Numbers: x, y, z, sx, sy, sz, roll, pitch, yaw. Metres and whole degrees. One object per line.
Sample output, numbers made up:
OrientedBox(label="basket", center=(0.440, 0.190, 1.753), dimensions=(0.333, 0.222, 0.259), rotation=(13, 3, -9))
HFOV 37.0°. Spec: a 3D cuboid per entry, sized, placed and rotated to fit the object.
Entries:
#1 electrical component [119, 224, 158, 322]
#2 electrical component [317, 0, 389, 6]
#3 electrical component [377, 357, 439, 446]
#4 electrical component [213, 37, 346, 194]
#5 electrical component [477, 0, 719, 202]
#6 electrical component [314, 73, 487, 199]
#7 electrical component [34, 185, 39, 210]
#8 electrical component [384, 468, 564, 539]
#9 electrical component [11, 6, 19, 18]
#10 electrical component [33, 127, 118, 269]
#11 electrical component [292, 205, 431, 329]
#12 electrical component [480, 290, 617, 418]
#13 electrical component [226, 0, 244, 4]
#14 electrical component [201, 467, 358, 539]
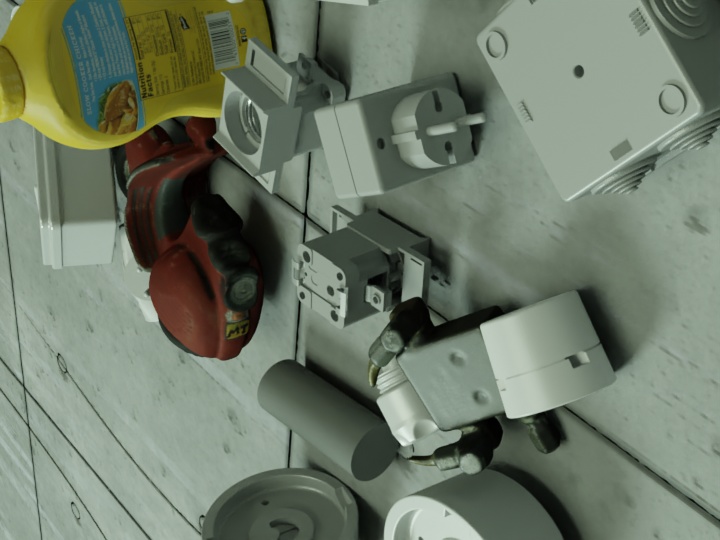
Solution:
OrientedBox(label="electrical component", center=(-0.156, 0.001, 0.814), dimensions=(0.079, 0.044, 0.077), rotation=(-81, -22, -78))
OrientedBox(label="electrical component", center=(-0.006, -0.207, 0.505), dimensions=(0.089, 0.062, 0.150), rotation=(22, 124, 47))
OrientedBox(label="electrical component", center=(0.029, 0.067, 0.622), dimensions=(0.062, 0.043, 0.043), rotation=(62, 145, 10))
OrientedBox(label="electrical component", center=(-0.045, -0.090, 0.618), dimensions=(0.042, 0.064, 0.081), rotation=(46, 140, 30))
OrientedBox(label="electrical component", center=(0.103, -0.085, 0.436), dimensions=(0.100, 0.048, 0.099), rotation=(-38, 76, 54))
OrientedBox(label="electrical component", center=(0.029, -0.068, 0.529), dimensions=(0.077, 0.066, 0.047), rotation=(-2, 106, 54))
OrientedBox(label="electrical component", center=(-0.235, -0.040, 0.915), dimensions=(0.077, 0.047, 0.065), rotation=(22, 124, 46))
OrientedBox(label="electrical component", center=(0.071, 0.163, 0.601), dimensions=(0.108, 0.060, 0.108), rotation=(29, 130, 42))
OrientedBox(label="electrical component", center=(-0.211, -0.163, 0.791), dimensions=(0.043, 0.077, 0.079), rotation=(46, 140, 29))
OrientedBox(label="electrical component", center=(-0.220, -0.067, 0.830), dimensions=(0.108, 0.056, 0.108), rotation=(132, 132, -68))
OrientedBox(label="electrical component", center=(0.000, 0.000, 0.608), dimensions=(0.081, 0.064, 0.042), rotation=(32, 131, 41))
OrientedBox(label="electrical component", center=(0.089, 0.040, 0.518), dimensions=(0.055, 0.055, 0.047), rotation=(-26, 83, 55))
OrientedBox(label="electrical component", center=(-0.054, -0.200, 0.583), dimensions=(0.056, 0.050, 0.089), rotation=(-12, 98, 55))
OrientedBox(label="electrical component", center=(-0.052, 0.196, 0.749), dimensions=(0.108, 0.108, 0.060), rotation=(27, 134, 43))
